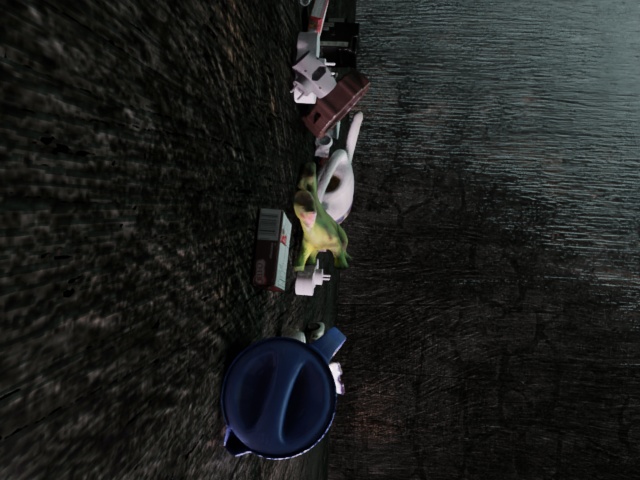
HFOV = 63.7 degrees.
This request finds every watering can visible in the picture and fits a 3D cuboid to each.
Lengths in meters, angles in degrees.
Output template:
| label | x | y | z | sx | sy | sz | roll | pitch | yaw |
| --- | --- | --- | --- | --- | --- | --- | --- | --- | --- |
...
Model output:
| label | x | y | z | sx | sy | sz | roll | pitch | yaw |
| --- | --- | --- | --- | --- | --- | --- | --- | --- | --- |
| watering can | 0.058 | -0.186 | 1.484 | 0.219 | 0.104 | 0.354 | 82 | 30 | -60 |

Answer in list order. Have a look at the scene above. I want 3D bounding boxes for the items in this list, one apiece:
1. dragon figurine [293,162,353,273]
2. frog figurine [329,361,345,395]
| label | x | y | z | sx | sy | sz | roll | pitch | yaw |
| --- | --- | --- | --- | --- | --- | --- | --- | --- | --- |
| dragon figurine | 0.004 | -0.060 | 1.183 | 0.413 | 0.122 | 0.241 | -51 | 136 | -78 |
| frog figurine | -0.017 | 0.408 | 1.420 | 0.161 | 0.124 | 0.134 | -26 | 137 | -42 |
